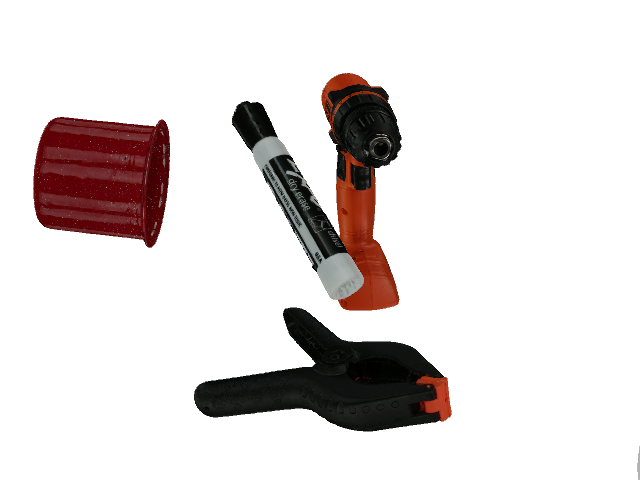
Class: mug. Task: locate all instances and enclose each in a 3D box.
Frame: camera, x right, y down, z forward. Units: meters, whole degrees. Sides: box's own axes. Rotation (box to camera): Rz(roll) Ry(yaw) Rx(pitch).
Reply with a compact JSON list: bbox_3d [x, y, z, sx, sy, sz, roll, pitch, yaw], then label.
[{"bbox_3d":[-0.157,-0.048,0.782,0.081,0.093,0.117,6,13,1],"label":"mug"}]

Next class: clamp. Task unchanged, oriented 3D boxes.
[{"bbox_3d":[0.002,0.095,0.707,0.172,0.039,0.120,11,39,43],"label":"clamp"}]

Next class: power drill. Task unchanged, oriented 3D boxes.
[{"bbox_3d":[0.037,-0.039,0.913,0.057,0.188,0.184,-3,21,-5],"label":"power drill"}]

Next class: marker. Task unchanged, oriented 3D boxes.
[{"bbox_3d":[-0.014,-0.024,0.536,0.020,0.121,0.020,-23,-27,-13],"label":"marker"}]

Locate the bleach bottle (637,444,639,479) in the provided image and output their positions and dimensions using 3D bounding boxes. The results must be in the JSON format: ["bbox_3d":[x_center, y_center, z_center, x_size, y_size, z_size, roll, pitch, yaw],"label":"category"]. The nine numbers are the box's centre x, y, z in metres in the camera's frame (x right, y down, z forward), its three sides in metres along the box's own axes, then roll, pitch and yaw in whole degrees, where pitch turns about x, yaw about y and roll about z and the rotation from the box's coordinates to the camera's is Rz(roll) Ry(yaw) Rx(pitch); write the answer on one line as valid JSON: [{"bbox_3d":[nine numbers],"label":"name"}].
[{"bbox_3d":[0.280,0.092,0.692,0.103,0.068,0.250,12,24,25],"label":"bleach bottle"}]
